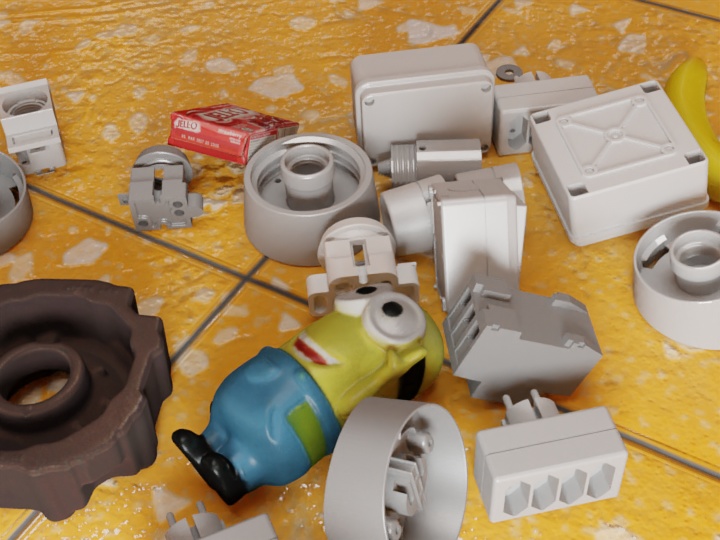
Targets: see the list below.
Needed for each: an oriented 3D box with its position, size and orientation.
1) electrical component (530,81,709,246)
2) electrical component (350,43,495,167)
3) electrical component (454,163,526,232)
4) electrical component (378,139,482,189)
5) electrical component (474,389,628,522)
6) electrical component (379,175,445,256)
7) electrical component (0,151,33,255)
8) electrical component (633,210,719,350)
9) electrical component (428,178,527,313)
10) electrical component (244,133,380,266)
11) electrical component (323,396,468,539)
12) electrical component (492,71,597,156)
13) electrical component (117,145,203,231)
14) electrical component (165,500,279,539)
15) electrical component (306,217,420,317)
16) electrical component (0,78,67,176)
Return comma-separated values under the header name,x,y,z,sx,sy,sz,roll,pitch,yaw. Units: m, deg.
name,x,y,z,sx,sy,sz,roll,pitch,yaw
electrical component,0.198,-0.084,0.831,0.109,0.056,0.108,-15,46,1
electrical component,0.051,-0.135,0.886,0.113,0.078,0.057,-7,42,-4
electrical component,0.098,-0.051,0.818,0.047,0.055,0.055,-7,45,1
electrical component,0.055,-0.082,0.857,0.081,0.043,0.043,-1,45,2
electrical component,0.111,0.105,0.667,0.083,0.047,0.075,-10,46,-7
electrical component,0.044,-0.040,0.810,0.047,0.055,0.055,-14,46,-6
electrical component,-0.310,-0.050,0.848,0.099,0.064,0.099,7,51,-8
electrical component,0.244,0.007,0.762,0.099,0.064,0.099,-11,44,11
electrical component,0.084,-0.012,0.757,0.061,0.096,0.061,-5,16,-2
electrical component,-0.039,-0.062,0.831,0.108,0.060,0.108,-2,45,2
electrical component,0.021,0.123,0.622,0.064,0.099,0.099,10,46,21
electrical component,0.150,-0.142,0.909,0.083,0.047,0.075,-7,46,-4
electrical component,-0.157,-0.065,0.852,0.066,0.048,0.055,-4,52,-2
electrical component,-0.090,0.166,0.618,0.083,0.047,0.075,-19,47,-15
electrical component,0.000,0.000,0.770,0.078,0.058,0.057,-6,48,-3
electrical component,-0.272,-0.117,0.896,0.042,0.063,0.081,-15,46,-10
